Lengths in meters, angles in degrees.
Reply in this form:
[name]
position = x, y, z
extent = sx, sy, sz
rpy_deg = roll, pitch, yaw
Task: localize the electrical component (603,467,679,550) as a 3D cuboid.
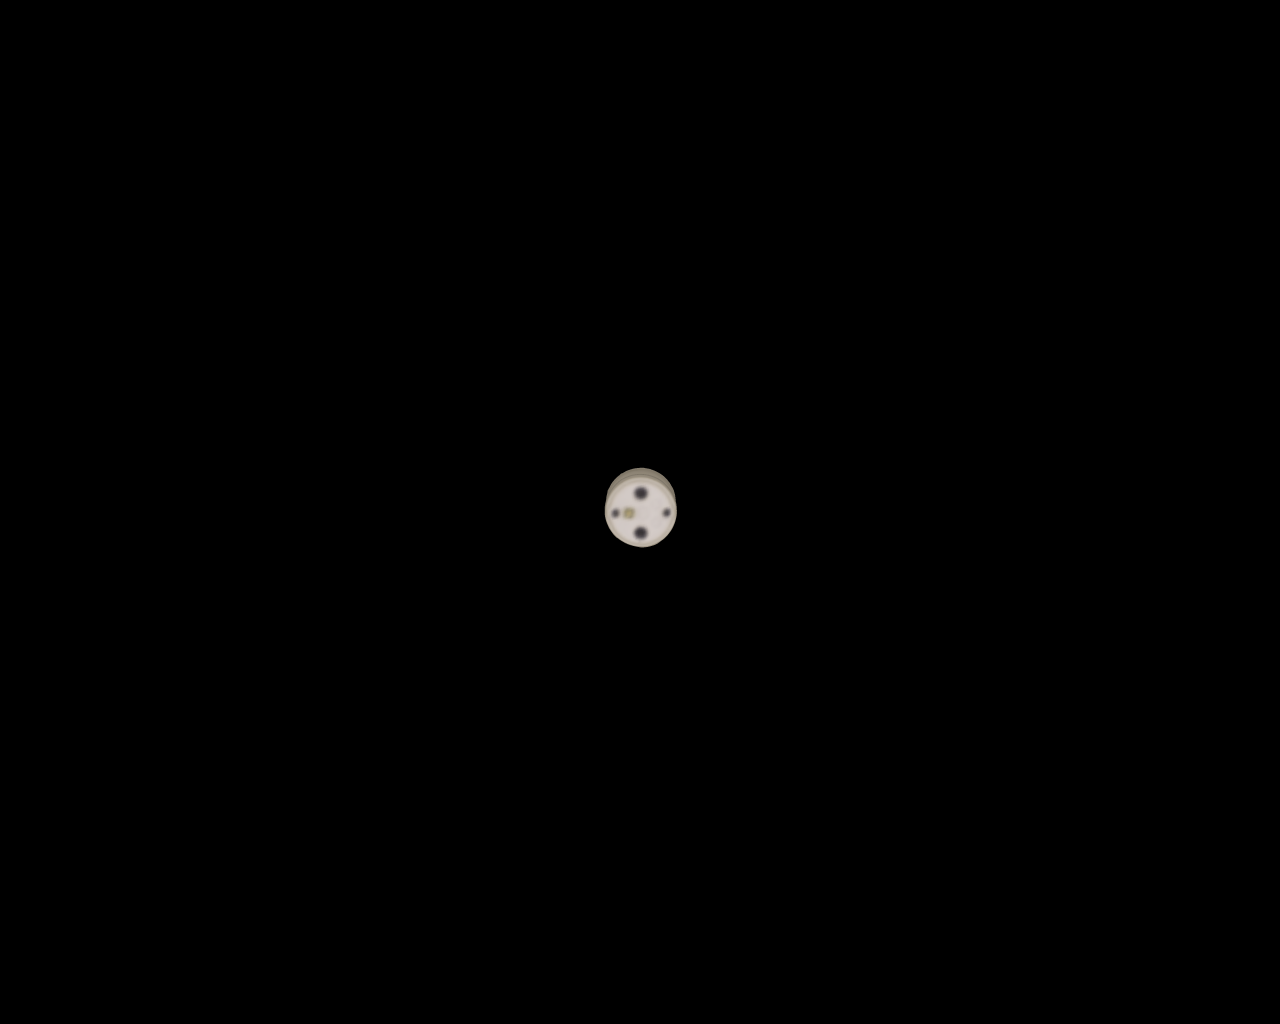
[electrical component]
position = 0.001, -0.003, 0.650
extent = 0.045, 0.044, 0.055
rpy_deg = 0, 8, 0
